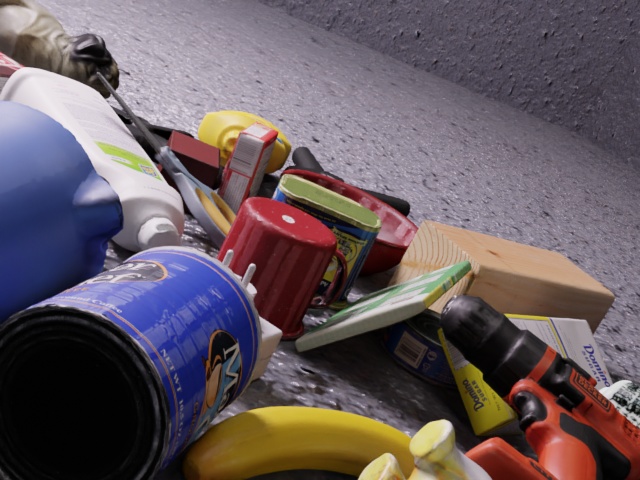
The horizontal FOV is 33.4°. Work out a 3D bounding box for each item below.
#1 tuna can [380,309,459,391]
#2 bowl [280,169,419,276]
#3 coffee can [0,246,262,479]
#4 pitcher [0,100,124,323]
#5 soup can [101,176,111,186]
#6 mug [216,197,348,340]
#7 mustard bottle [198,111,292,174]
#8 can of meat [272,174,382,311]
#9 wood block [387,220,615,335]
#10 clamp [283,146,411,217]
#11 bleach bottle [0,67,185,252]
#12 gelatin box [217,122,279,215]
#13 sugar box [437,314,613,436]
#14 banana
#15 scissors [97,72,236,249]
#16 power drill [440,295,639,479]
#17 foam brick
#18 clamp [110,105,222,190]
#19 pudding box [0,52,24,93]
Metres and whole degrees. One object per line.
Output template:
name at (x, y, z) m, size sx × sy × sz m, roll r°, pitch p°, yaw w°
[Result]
tuna can at (0.096, 0.090, 0.902) m, size 0.086 × 0.034 × 0.086 m, roll 24°, pitch 16°, yaw -7°
bowl at (0.023, -0.010, 1.067) m, size 0.162 × 0.055 × 0.162 m, roll 24°, pitch 16°, yaw -7°
coffee can at (-0.099, 0.066, 0.551) m, size 0.103 × 0.103 × 0.140 m, roll 28°, pitch 16°, yaw 8°
pitcher at (-0.222, 0.013, 0.523) m, size 0.145 × 0.149 × 0.242 m, roll 42°, pitch 21°, yaw 2°
soup can at (-0.211, -0.042, 0.788) m, size 0.102 × 0.068 × 0.068 m, roll 34°, pitch 18°, yaw 27°
mug at (-0.028, 0.022, 0.839) m, size 0.117 × 0.081 × 0.093 m, roll 16°, pitch 18°, yaw -31°
mustard bottle at (-0.083, -0.106, 1.157) m, size 0.096 × 0.058 × 0.191 m, roll 28°, pitch 7°, yaw -1°
can of meat at (-0.006, 0.001, 0.934) m, size 0.102 × 0.084 × 0.057 m, roll 23°, pitch 20°, yaw -6°
wood block at (0.176, 0.055, 1.034) m, size 0.205 × 0.090 × 0.091 m, roll 12°, pitch 22°, yaw -40°
clamp at (0.002, -0.064, 1.240) m, size 0.165 × 0.036 × 0.209 m, roll 30°, pitch 17°, yaw 20°
bleach bottle at (-0.187, -0.060, 0.896) m, size 0.102 × 0.068 × 0.251 m, roll 14°, pitch 22°, yaw -40°
gelatin box at (-0.073, -0.065, 1.034) m, size 0.030 × 0.089 × 0.073 m, roll 22°, pitch 16°, yaw 3°
sugar box at (0.177, 0.110, 0.877) m, size 0.175 × 0.048 × 0.093 m, roll 11°, pitch 53°, yaw -48°
banana at (0.003, 0.127, 0.633) m, size 0.197 × 0.037 × 0.070 m, roll 16°, pitch 18°, yaw -30°
scissors at (-0.125, -0.064, 0.957) m, size 0.202 × 0.016 × 0.096 m, roll 54°, pitch 9°, yaw 12°
power drill at (0.140, 0.127, 0.711) m, size 0.184 × 0.057 × 0.187 m, roll 39°, pitch 28°, yaw 3°
foam brick at (-0.127, -0.064, 1.016) m, size 0.051 × 0.053 × 0.078 m, roll 22°, pitch 17°, yaw -12°
clamp at (-0.185, -0.107, 1.094) m, size 0.171 × 0.039 × 0.120 m, roll 26°, pitch 9°, yaw -24°
pudding box at (-0.339, -0.166, 1.038) m, size 0.090 × 0.039 × 0.113 m, roll 30°, pitch 16°, yaw 16°
